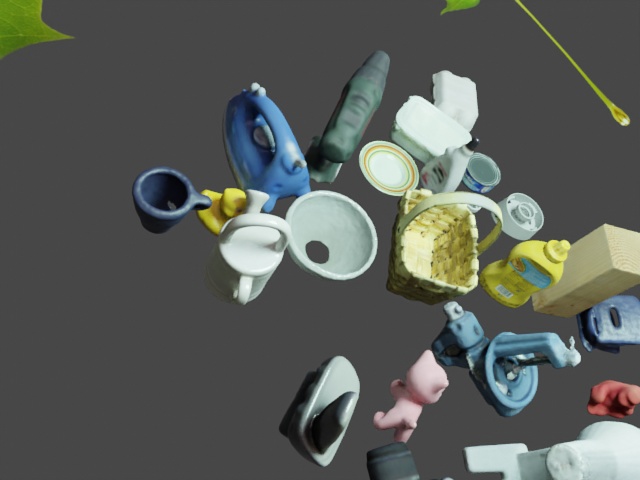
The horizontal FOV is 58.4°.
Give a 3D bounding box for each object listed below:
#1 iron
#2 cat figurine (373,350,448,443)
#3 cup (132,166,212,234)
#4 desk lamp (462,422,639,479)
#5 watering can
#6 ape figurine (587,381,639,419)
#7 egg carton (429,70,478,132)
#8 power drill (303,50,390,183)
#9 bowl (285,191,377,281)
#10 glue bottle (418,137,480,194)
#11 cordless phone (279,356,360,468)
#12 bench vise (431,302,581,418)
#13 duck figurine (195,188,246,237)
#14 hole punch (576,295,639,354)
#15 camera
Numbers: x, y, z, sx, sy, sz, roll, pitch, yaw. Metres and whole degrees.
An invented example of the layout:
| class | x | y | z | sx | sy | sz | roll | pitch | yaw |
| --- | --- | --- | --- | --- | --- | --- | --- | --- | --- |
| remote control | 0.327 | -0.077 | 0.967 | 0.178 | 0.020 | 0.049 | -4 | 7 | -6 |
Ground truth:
| class | x | y | z | sx | sy | sz | roll | pitch | yaw |
| --- | --- | --- | --- | --- | --- | --- | --- | --- | --- |
| iron | -0.095 | -0.183 | 0.994 | 0.119 | 0.141 | 0.258 | -16 | 70 | -30 |
| cat figurine | 0.150 | 0.239 | 0.878 | 0.067 | 0.117 | 0.128 | 34 | 54 | -2 |
| cup | -0.232 | -0.050 | 0.886 | 0.118 | 0.095 | 0.091 | 8 | 60 | -20 |
| desk lamp | 0.360 | 0.344 | 0.853 | 0.204 | 0.213 | 0.118 | 4 | 61 | -22 |
| watering can | -0.107 | 0.007 | 0.849 | 0.101 | 0.193 | 0.172 | -8 | 66 | -27 |
| ape figurine | 0.543 | 0.288 | 1.042 | 0.078 | 0.092 | 0.076 | 44 | 54 | 5 |
| egg carton | 0.297 | -0.309 | 1.286 | 0.107 | 0.069 | 0.150 | 14 | 58 | -16 |
| power drill | 0.042 | -0.206 | 1.027 | 0.076 | 0.208 | 0.230 | 27 | 55 | -7 |
| bowl | 0.009 | 0.003 | 0.976 | 0.168 | 0.074 | 0.167 | 11 | 58 | -18 |
| glue bottle | 0.256 | -0.145 | 1.110 | 0.037 | 0.173 | 0.078 | -18 | 70 | -31 |
| cordless phone | 0.027 | 0.223 | 0.790 | 0.094 | 0.185 | 0.148 | 30 | 54 | -5 |
| bench vise | 0.285 | 0.182 | 0.908 | 0.207 | 0.219 | 0.122 | 33 | 54 | -3 |
| duck figurine | -0.149 | -0.054 | 0.931 | 0.104 | 0.086 | 0.077 | 33 | 54 | -4 |
| hole punch | 0.572 | 0.163 | 1.126 | 0.101 | 0.091 | 0.108 | 14 | 58 | -17 |
| camera | 0.131 | 0.357 | 0.813 | 0.143 | 0.100 | 0.136 | -4 | 64 | -26 |
